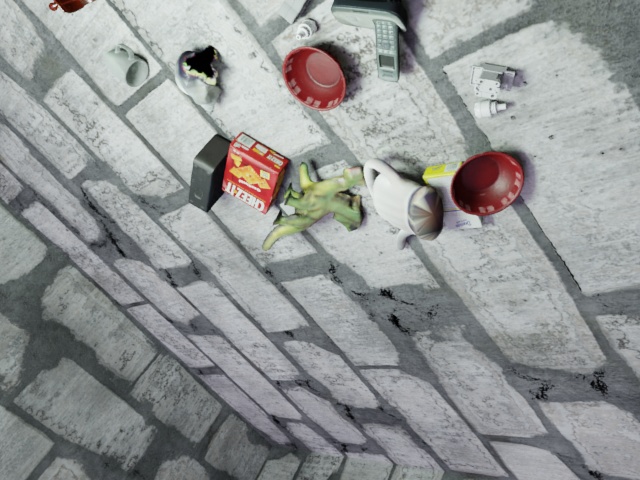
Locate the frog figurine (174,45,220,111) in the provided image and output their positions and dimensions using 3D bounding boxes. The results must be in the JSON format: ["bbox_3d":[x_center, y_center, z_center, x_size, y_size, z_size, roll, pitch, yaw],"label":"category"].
[{"bbox_3d":[-0.318,-0.407,1.333,0.139,0.123,0.157,65,154,13],"label":"frog figurine"}]

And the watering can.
[{"bbox_3d":[0.220,-0.064,1.304,0.227,0.105,0.341,33,160,48],"label":"watering can"}]

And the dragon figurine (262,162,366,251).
[{"bbox_3d":[0.004,-0.072,1.438,0.242,0.125,0.401,19,135,-12],"label":"dragon figurine"}]
